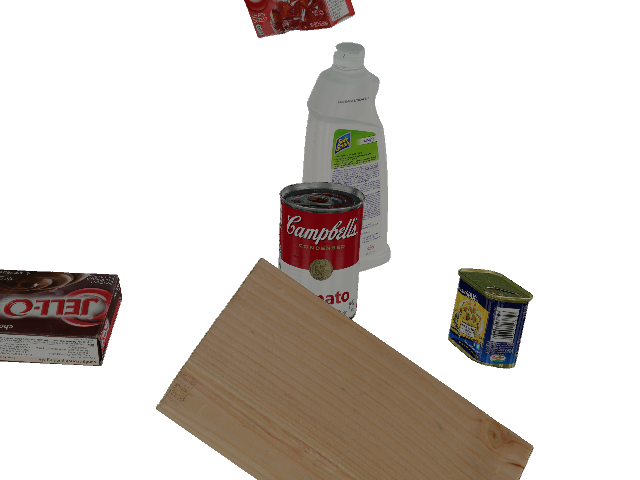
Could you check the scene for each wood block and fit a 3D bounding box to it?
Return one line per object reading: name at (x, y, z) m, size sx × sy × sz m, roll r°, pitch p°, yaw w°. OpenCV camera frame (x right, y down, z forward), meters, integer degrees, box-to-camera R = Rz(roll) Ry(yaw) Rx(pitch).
wood block at (0.013, 0.117, 0.668) m, size 0.206 × 0.090 × 0.090 m, roll 35°, pitch -34°, yaw -1°

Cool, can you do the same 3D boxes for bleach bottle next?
bleach bottle at (0.031, -0.086, 1.128) m, size 0.102 × 0.251 × 0.068 m, roll -15°, pitch 35°, yaw -28°

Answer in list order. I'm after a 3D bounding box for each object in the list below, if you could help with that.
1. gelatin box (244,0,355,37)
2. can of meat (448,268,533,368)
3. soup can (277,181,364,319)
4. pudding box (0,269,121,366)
gelatin box at (-0.024, -0.190, 0.777) m, size 0.030 × 0.073 × 0.089 m, roll -35°, pitch 26°, yaw -34°
can of meat at (0.187, 0.087, 1.194) m, size 0.057 × 0.084 × 0.102 m, roll 4°, pitch 14°, yaw -19°
soup can at (-0.001, 0.011, 0.863) m, size 0.068 × 0.102 × 0.068 m, roll 3°, pitch 21°, yaw -1°
pudding box at (-0.236, 0.066, 0.926) m, size 0.113 × 0.039 × 0.090 m, roll 1°, pitch 32°, yaw 1°
